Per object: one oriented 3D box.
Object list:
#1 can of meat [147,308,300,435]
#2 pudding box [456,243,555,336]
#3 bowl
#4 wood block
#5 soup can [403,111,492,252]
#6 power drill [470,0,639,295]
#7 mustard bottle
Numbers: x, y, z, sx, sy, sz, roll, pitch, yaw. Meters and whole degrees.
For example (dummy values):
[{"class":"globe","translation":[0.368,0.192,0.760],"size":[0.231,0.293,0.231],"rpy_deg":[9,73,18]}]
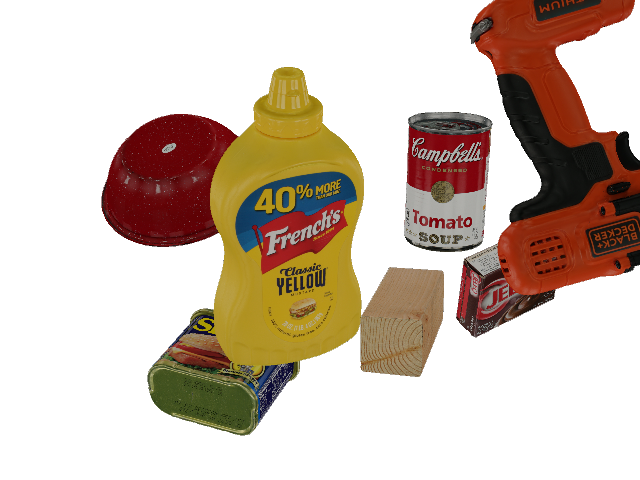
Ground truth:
[{"class":"can of meat","translation":[-0.079,0.107,0.874],"size":[0.102,0.057,0.083],"rpy_deg":[11,32,19]},{"class":"pudding box","translation":[0.198,0.041,1.116],"size":[0.113,0.090,0.039],"rpy_deg":[-25,49,-24]},{"class":"bowl","translation":[-0.138,-0.070,1.016],"size":[0.162,0.162,0.055],"rpy_deg":[0,-42,12]},{"class":"wood block","translation":[0.126,0.118,1.605],"size":[0.091,0.090,0.206],"rpy_deg":[4,20,14]},{"class":"soup can","translation":[0.103,-0.049,0.878],"size":[0.068,0.102,0.068],"rpy_deg":[1,19,0]},{"class":"power drill","translation":[0.184,-0.073,0.668],"size":[0.184,0.187,0.057],"rpy_deg":[-16,-2,-4]},{"class":"mustard bottle","translation":[-0.020,-0.015,0.664],"size":[0.096,0.192,0.058],"rpy_deg":[-11,33,-18]}]
